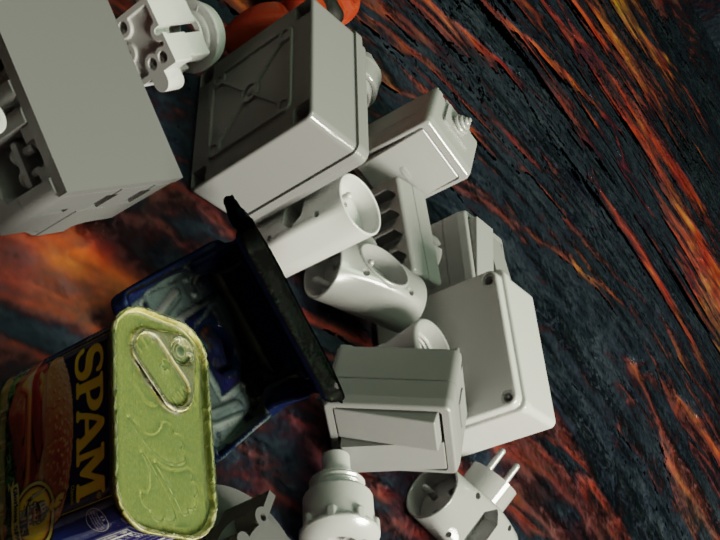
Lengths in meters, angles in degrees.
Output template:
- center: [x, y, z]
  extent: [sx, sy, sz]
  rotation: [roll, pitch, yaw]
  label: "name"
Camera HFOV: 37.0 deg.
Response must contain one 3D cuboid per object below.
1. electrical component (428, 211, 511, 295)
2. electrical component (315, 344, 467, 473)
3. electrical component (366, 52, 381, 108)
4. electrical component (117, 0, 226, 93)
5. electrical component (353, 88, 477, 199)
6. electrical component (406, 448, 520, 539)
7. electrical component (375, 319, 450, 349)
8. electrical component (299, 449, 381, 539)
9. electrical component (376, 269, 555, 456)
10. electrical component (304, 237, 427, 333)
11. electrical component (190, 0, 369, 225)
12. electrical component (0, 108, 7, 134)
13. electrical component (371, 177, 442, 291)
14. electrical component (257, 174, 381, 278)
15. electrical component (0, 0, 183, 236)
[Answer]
- center: [0.088, 0.008, 0.882]
  extent: [0.062, 0.061, 0.096]
  rotation: [33, 42, -43]
  label: "electrical component"
- center: [0.016, 0.090, 0.681]
  extent: [0.061, 0.096, 0.061]
  rotation: [-74, 160, -49]
  label: "electrical component"
- center: [-0.007, -0.145, 0.864]
  extent: [0.043, 0.043, 0.062]
  rotation: [47, 35, -28]
  label: "electrical component"
- center: [-0.119, -0.147, 0.685]
  extent: [0.055, 0.048, 0.066]
  rotation: [-26, 91, -53]
  label: "electrical component"
- center: [0.047, -0.094, 0.858]
  extent: [0.061, 0.096, 0.061]
  rotation: [50, 33, -24]
  label: "electrical component"
- center: [0.083, 0.161, 0.753]
  extent: [0.079, 0.043, 0.077]
  rotation: [-50, 119, -14]
  label: "electrical component"
- center: [0.024, 0.065, 0.733]
  extent: [0.044, 0.065, 0.044]
  rotation: [37, 39, -38]
  label: "electrical component"
- center: [-0.013, 0.137, 0.642]
  extent: [0.048, 0.048, 0.062]
  rotation: [40, 31, -36]
  label: "electrical component"
- center: [0.072, 0.071, 0.763]
  extent: [0.056, 0.109, 0.108]
  rotation: [33, 42, -46]
  label: "electrical component"
- center: [0.000, 0.000, 0.760]
  extent: [0.077, 0.044, 0.079]
  rotation: [23, 29, -33]
  label: "electrical component"
- center: [-0.052, -0.100, 0.693]
  extent: [0.056, 0.109, 0.108]
  rotation: [33, 42, -39]
  label: "electrical component"
- center: [-0.187, -0.057, 0.490]
  extent: [0.043, 0.062, 0.043]
  rotation: [37, 39, -39]
  label: "electrical component"
- center: [0.038, -0.016, 0.835]
  extent: [0.076, 0.047, 0.083]
  rotation: [25, 48, -48]
  label: "electrical component"
- center: [-0.028, -0.041, 0.717]
  extent: [0.043, 0.077, 0.079]
  rotation: [44, 36, -32]
  label: "electrical component"
- center: [-0.168, -0.099, 0.552]
  extent: [0.089, 0.062, 0.150]
  rotation: [-18, 84, -60]
  label: "electrical component"
